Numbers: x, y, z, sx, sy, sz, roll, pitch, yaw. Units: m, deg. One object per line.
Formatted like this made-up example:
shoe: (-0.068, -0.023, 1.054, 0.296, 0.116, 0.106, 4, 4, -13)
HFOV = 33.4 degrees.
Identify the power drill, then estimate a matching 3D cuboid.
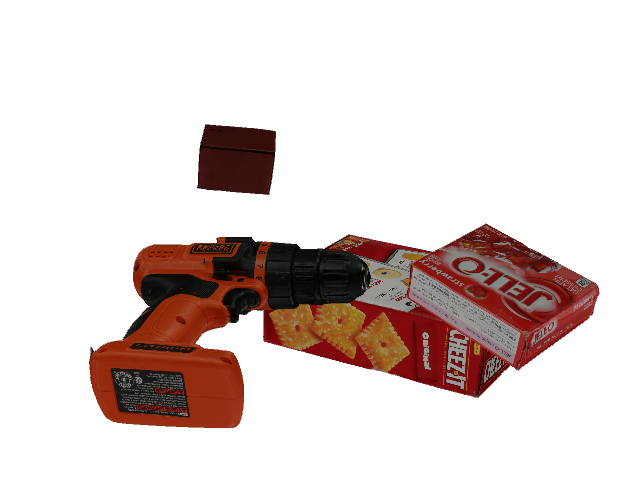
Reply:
power drill: (-0.067, 0.058, 0.757, 0.184, 0.057, 0.187, -1, 25, 14)

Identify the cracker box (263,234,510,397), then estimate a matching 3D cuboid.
cracker box: (0.079, 0.064, 0.983, 0.214, 0.072, 0.163, 12, 21, 27)

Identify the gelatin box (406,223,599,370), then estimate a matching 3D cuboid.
gelatin box: (0.108, 0.030, 0.639, 0.073, 0.030, 0.089, -26, 44, -37)

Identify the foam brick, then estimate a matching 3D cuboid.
foam brick: (-0.087, -0.085, 1.114, 0.078, 0.051, 0.053, 5, 31, -2)
